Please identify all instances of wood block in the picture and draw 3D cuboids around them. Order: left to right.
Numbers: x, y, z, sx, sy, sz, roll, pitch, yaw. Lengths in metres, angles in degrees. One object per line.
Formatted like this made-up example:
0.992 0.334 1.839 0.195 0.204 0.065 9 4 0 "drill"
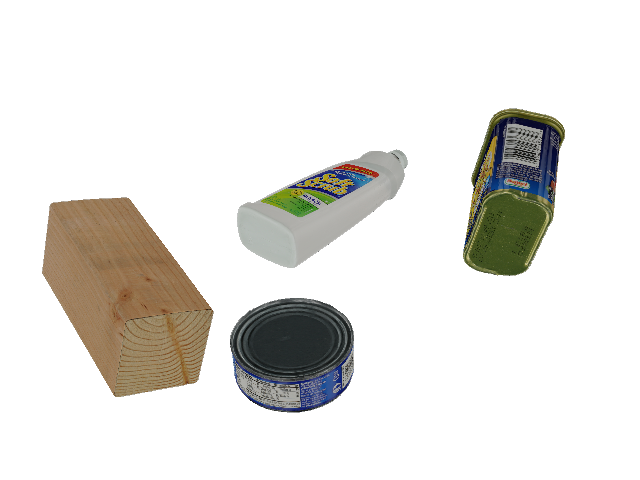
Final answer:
-0.196 0.049 1.055 0.090 0.091 0.206 -6 35 -33 "wood block"

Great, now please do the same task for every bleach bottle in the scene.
0.017 -0.056 1.352 0.103 0.068 0.250 25 43 34 "bleach bottle"

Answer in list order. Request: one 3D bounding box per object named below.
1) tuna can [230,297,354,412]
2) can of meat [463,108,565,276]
-0.019 0.079 0.743 0.086 0.034 0.086 -2 35 1 "tuna can"
0.145 -0.034 0.808 0.057 0.084 0.102 13 -37 3 "can of meat"
